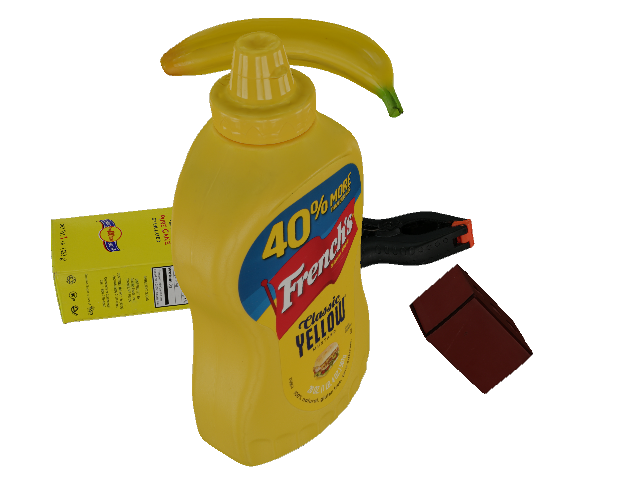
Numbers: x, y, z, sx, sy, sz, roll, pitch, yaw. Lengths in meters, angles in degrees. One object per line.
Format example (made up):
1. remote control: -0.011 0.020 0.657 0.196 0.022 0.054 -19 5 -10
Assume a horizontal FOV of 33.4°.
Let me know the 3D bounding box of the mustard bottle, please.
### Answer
1. mustard bottle: -0.019 0.001 0.452 0.058 0.192 0.096 26 47 32

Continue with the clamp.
1. clamp: 0.061 0.005 1.047 0.172 0.039 0.120 -3 34 23

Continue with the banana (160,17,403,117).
1. banana: -0.026 -0.148 0.851 0.198 0.069 0.037 10 -36 7

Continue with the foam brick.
1. foam brick: 0.116 0.069 0.825 0.078 0.051 0.053 44 11 -25

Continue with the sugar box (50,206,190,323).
1. sugar box: -0.096 0.010 0.745 0.176 0.048 0.093 -9 27 -11
